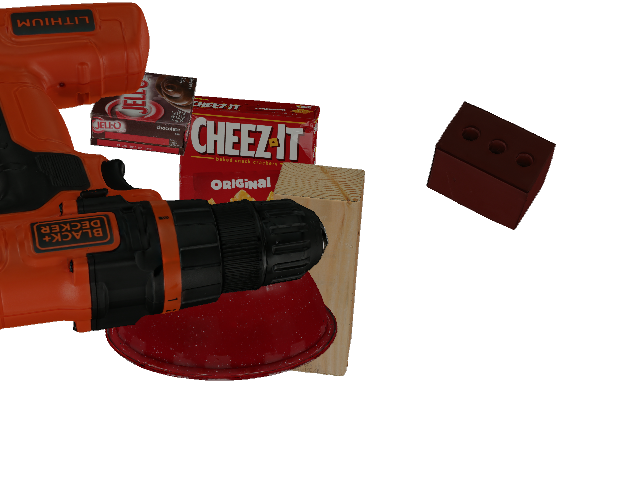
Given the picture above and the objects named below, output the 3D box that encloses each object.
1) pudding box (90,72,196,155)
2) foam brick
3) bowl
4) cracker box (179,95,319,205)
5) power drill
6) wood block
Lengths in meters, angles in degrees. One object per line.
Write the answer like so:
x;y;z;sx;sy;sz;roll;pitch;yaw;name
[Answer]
-0.170;-0.126;1.032;0.090;0.039;0.113;7;29;-5;pudding box
0.127;-0.055;0.797;0.078;0.053;0.051;27;-32;13;foam brick
-0.067;0.035;0.736;0.162;0.055;0.162;2;21;-1;bowl
-0.091;-0.063;1.326;0.164;0.214;0.072;5;21;1;cracker box
-0.105;-0.041;0.525;0.184;0.188;0.057;-7;-42;-18;power drill
-0.006;0.031;1.144;0.090;0.206;0.090;6;25;4;wood block
